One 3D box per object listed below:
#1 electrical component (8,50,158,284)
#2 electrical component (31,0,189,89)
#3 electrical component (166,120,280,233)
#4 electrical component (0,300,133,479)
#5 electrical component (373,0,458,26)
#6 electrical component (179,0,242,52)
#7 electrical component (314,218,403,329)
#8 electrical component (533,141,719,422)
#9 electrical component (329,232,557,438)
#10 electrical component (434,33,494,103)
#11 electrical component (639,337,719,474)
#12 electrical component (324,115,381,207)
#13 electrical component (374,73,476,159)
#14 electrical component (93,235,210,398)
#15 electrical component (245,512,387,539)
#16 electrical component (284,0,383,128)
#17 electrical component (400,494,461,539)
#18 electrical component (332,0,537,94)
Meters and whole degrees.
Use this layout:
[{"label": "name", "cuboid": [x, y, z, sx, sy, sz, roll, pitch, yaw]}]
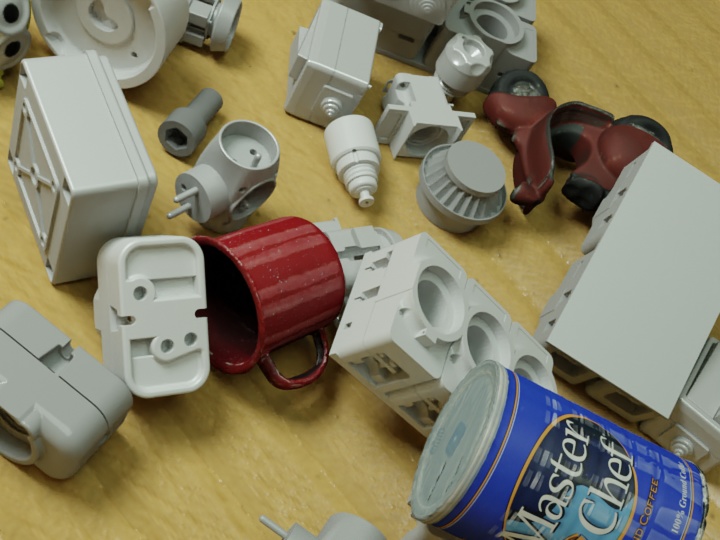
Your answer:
[{"label": "electrical component", "cuboid": [-0.182, -0.064, 0.690, 0.056, 0.108, 0.108, -12, 64, -30]}, {"label": "electrical component", "cuboid": [-0.177, -0.195, 0.787, 0.108, 0.108, 0.060, 32, 43, -3]}, {"label": "electrical component", "cuboid": [-0.101, -0.057, 0.746, 0.079, 0.077, 0.044, -32, 76, -38]}, {"label": "electrical component", "cuboid": [-0.190, 0.073, 0.626, 0.095, 0.053, 0.059, 39, 50, 2]}, {"label": "electrical component", "cuboid": [0.042, -0.259, 0.894, 0.100, 0.048, 0.099, 17, 52, -15]}, {"label": "electrical component", "cuboid": [-0.126, -0.203, 0.856, 0.055, 0.048, 0.066, 19, 51, -4]}, {"label": "electrical component", "cuboid": [0.000, 0.000, 0.770, 0.057, 0.058, 0.078, -9, 62, -28]}, {"label": "electrical component", "cuboid": [0.219, 0.011, 0.832, 0.105, 0.060, 0.186, 33, 72, -3]}, {"label": "electrical component", "cuboid": [0.062, 0.057, 0.719, 0.150, 0.062, 0.089, 43, 47, -27]}, {"label": "electrical component", "cuboid": [0.084, -0.170, 0.926, 0.043, 0.062, 0.043, 13, 53, -18]}, {"label": "electrical component", "cuboid": [0.265, 0.107, 0.825, 0.062, 0.061, 0.096, 40, 50, 4]}, {"label": "electrical component", "cuboid": [-0.003, -0.084, 0.838, 0.040, 0.040, 0.078, 2, 58, -26]}, {"label": "electrical component", "cuboid": [0.049, -0.128, 0.893, 0.081, 0.042, 0.063, 2, 54, -26]}, {"label": "electrical component", "cuboid": [-0.130, 0.027, 0.666, 0.054, 0.059, 0.095, -5, 95, -29]}, {"label": "electrical component", "cuboid": [-0.032, 0.177, 0.638, 0.079, 0.044, 0.077, 36, 49, 0]}, {"label": "electrical component", "cuboid": [-0.026, -0.161, 0.865, 0.061, 0.061, 0.096, 20, 51, -13]}, {"label": "electrical component", "cuboid": [0.078, 0.169, 0.692, 0.089, 0.055, 0.050, 25, 50, -9]}, {"label": "electrical component", "cuboid": [0.066, -0.238, 0.966, 0.186, 0.060, 0.105, 18, 52, -15]}]
